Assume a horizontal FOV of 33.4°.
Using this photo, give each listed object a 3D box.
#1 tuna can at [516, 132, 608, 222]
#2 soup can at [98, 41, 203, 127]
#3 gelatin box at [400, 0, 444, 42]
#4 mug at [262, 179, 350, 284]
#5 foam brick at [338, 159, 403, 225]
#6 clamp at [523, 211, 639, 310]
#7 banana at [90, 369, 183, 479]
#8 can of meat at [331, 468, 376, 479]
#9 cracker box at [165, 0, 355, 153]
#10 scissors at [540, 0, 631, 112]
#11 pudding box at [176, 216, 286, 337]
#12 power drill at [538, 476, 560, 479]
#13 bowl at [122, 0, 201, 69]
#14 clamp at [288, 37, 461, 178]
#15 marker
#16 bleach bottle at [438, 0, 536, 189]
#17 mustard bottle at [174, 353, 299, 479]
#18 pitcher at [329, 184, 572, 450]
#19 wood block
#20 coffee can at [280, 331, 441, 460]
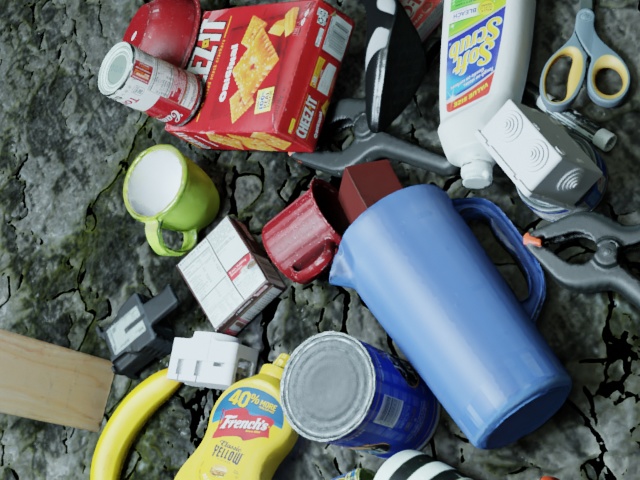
[{"bbox_3d":[0.236,-0.062,1.047,0.086,0.033,0.086,-11,67,29],"label":"tuna can"},{"bbox_3d":[-0.196,-0.180,1.235,0.069,0.102,0.068,-20,60,40],"label":"soup can"},{"bbox_3d":[0.109,-0.270,1.205,0.089,0.030,0.073,-48,55,9],"label":"gelatin box"},{"bbox_3d":[-0.007,0.001,1.141,0.082,0.093,0.117,-37,29,22],"label":"mug"},{"bbox_3d":[0.058,-0.037,1.115,0.053,0.051,0.078,-9,51,-18],"label":"foam brick"},{"bbox_3d":[0.273,0.025,0.987,0.172,0.039,0.120,1,69,27],"label":"clamp"},{"bbox_3d":[-0.219,0.228,1.236,0.070,0.037,0.198,22,87,18],"label":"banana"},{"bbox_3d":[0.024,0.284,1.046,0.084,0.057,0.102,-26,61,20],"label":"can of meat"},{"bbox_3d":[-0.075,-0.190,1.246,0.214,0.072,0.164,8,77,46],"label":"cracker box"},{"bbox_3d":[0.285,-0.212,1.079,0.096,0.016,0.201,20,73,20],"label":"scissors"},{"bbox_3d":[-0.104,0.042,1.226,0.090,0.039,0.114,-44,53,13],"label":"pudding box"},{"bbox_3d":[0.182,0.313,0.920,0.188,0.057,0.184,-46,75,5],"label":"power drill"},{"bbox_3d":[-0.211,-0.244,1.345,0.162,0.055,0.162,-41,38,42],"label":"bowl"},{"bbox_3d":[0.060,-0.133,1.183,0.210,0.036,0.164,-9,68,30],"label":"clamp"},{"bbox_3d":[0.246,-0.126,1.073,0.121,0.020,0.020,42,97,36],"label":"marker"},{"bbox_3d":[0.173,-0.172,1.094,0.103,0.068,0.251,-9,64,32],"label":"bleach bottle"},{"bbox_3d":[-0.074,0.204,1.117,0.096,0.058,0.191,14,61,27],"label":"mustard bottle"},{"bbox_3d":[0.137,0.068,1.017,0.149,0.144,0.243,-48,58,24],"label":"pitcher"},{"bbox_3d":[-0.346,0.159,1.234,0.091,0.205,0.090,4,75,34],"label":"wood block"},{"bbox_3d":[0.041,0.153,1.029,0.103,0.140,0.103,-11,68,29],"label":"coffee can"}]
